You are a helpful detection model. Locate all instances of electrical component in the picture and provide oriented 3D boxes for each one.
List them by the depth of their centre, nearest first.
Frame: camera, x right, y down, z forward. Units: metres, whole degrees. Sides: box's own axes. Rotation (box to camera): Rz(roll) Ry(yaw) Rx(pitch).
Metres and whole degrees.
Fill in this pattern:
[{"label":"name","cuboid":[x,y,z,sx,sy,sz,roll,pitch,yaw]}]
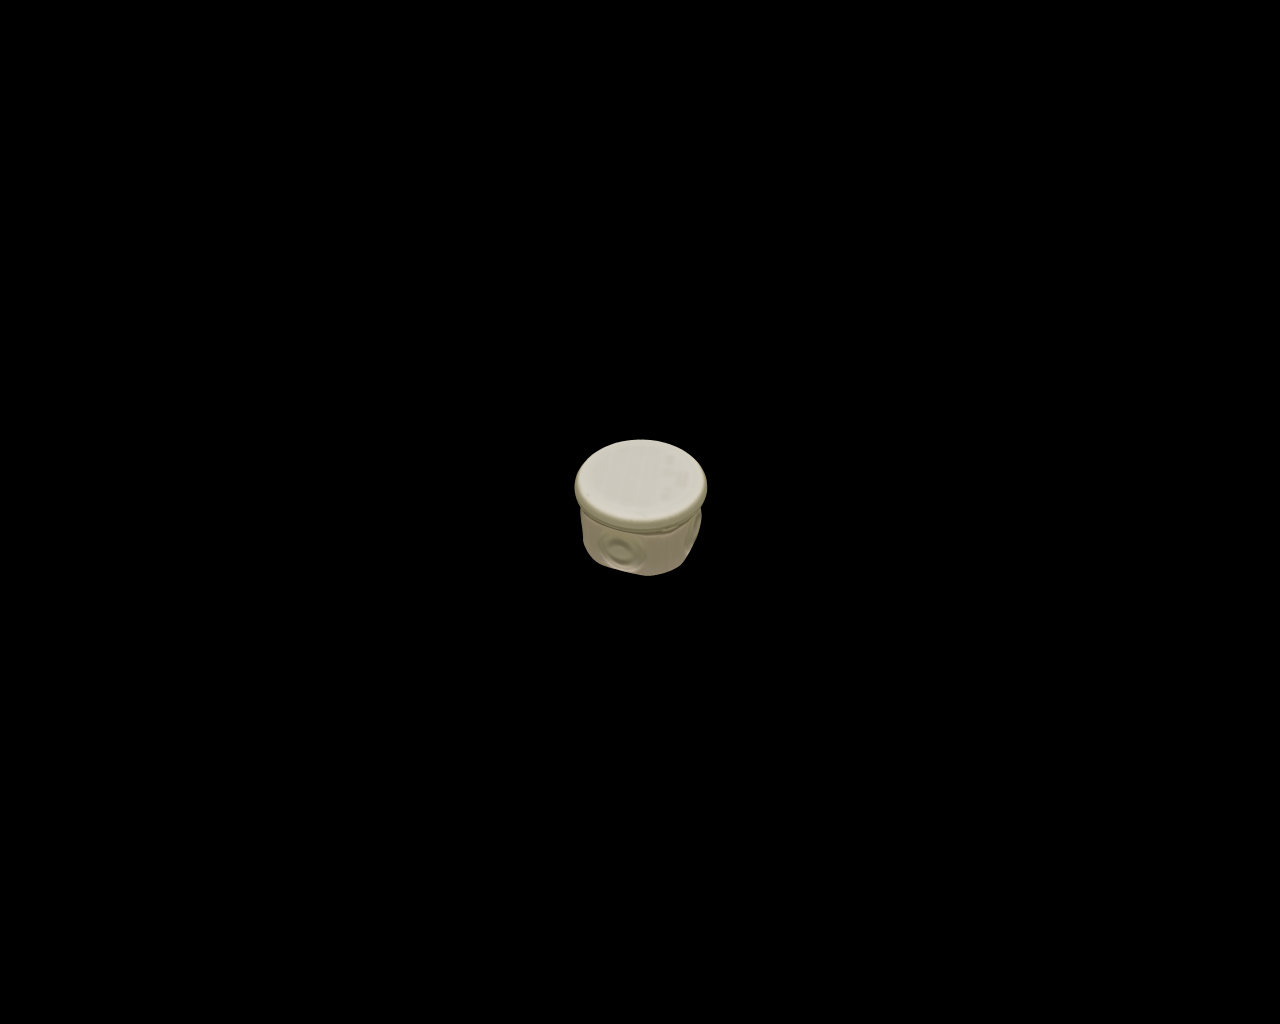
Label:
[{"label":"electrical component","cuboid":[0.001,-0.003,0.650,0.080,0.050,0.080,0,42,0]}]
